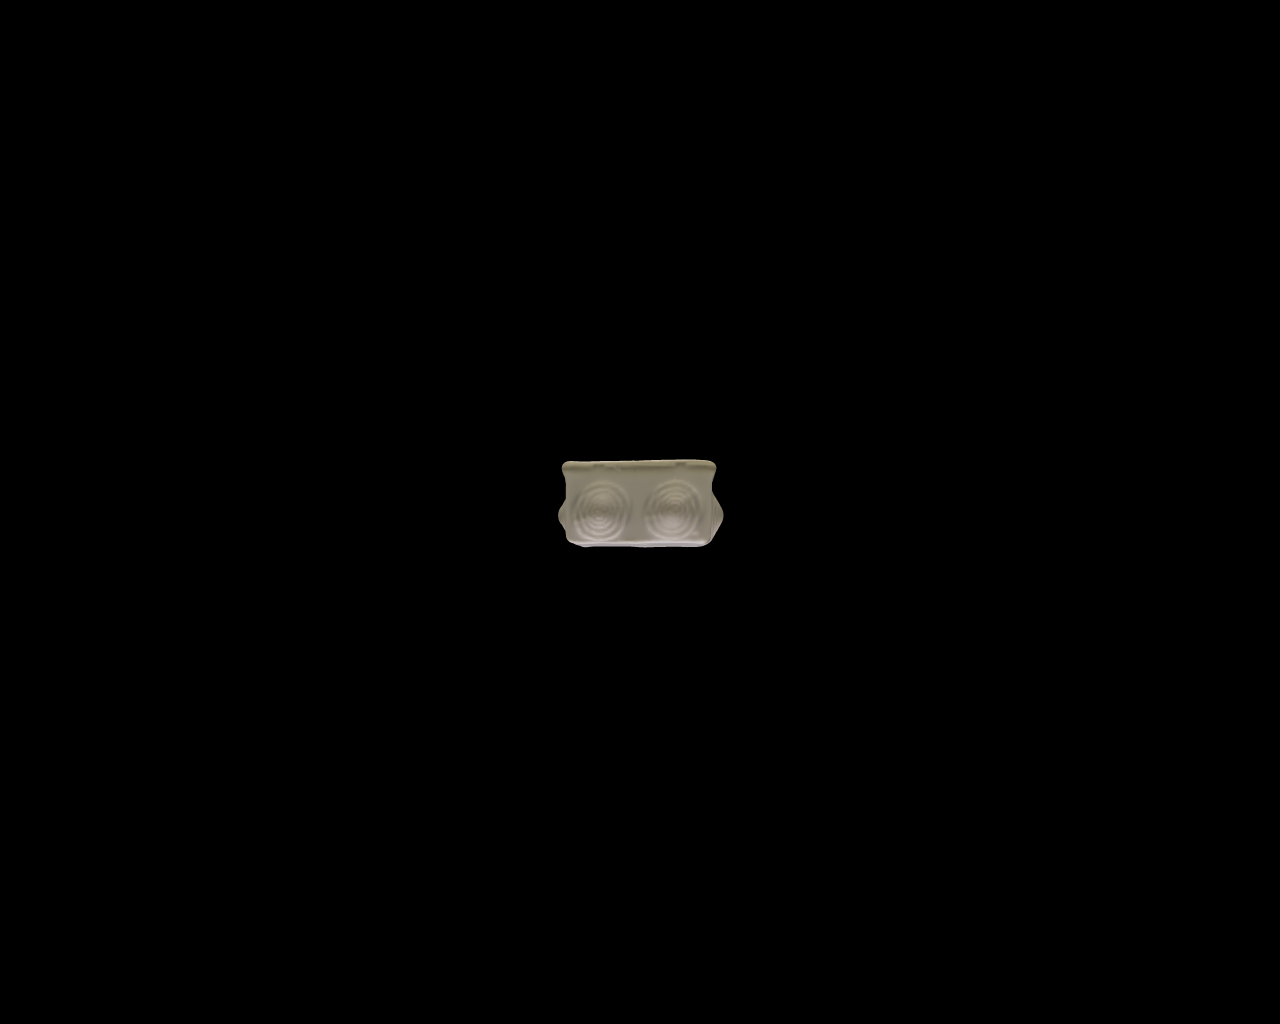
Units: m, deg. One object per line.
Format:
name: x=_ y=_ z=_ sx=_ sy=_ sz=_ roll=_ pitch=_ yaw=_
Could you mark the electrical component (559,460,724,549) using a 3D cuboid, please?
electrical component: x=0.001 y=-0.003 z=0.650 sx=0.100 sy=0.048 sz=0.099 roll=0 pitch=-3 yaw=2
